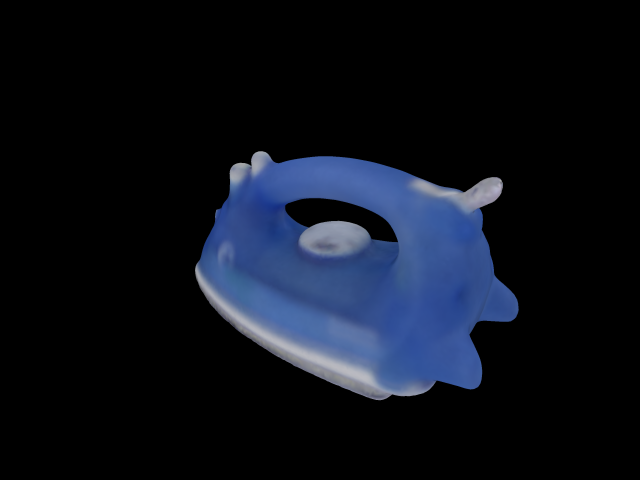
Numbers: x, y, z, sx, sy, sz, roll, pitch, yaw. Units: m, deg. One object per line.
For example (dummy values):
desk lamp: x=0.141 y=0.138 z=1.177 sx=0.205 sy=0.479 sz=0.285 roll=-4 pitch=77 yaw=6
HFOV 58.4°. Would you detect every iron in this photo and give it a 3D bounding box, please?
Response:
iron: x=0.004 y=0.001 z=0.400 sx=0.257 sy=0.141 sz=0.119 roll=16 pitch=32 yaw=27
